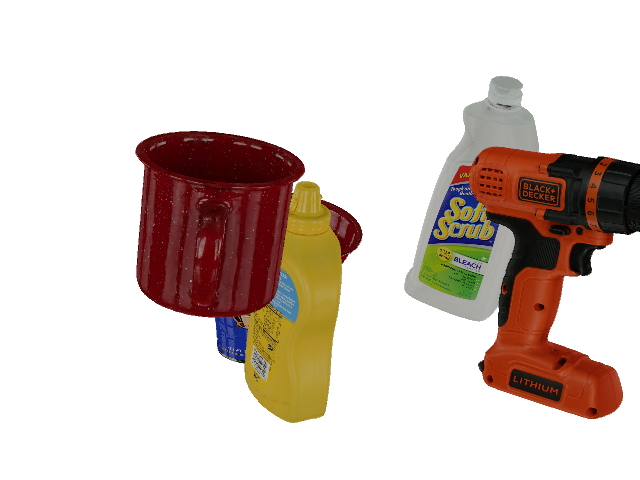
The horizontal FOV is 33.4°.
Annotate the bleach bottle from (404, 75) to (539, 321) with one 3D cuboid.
[{"bbox_3d":[0.151,-0.044,1.044,0.103,0.251,0.068,22,37,21],"label":"bleach bottle"}]

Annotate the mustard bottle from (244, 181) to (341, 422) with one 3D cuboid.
[{"bbox_3d":[-0.021,0.043,0.857,0.058,0.192,0.096,-7,29,-25],"label":"mustard bottle"}]

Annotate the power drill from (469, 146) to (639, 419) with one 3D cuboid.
[{"bbox_3d":[0.190,0.030,0.778,0.185,0.188,0.057,15,19,39],"label":"power drill"}]

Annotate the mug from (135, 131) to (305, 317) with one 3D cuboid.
[{"bbox_3d":[-0.059,-0.004,0.588,0.093,0.081,0.117,6,22,-7],"label":"mug"}]

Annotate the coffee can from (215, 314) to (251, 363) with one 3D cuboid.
[{"bbox_3d":[-0.084,0.068,1.337,0.103,0.140,0.103,-2,25,1],"label":"coffee can"}]

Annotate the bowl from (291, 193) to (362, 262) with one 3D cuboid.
[{"bbox_3d":[-0.040,0.006,1.097,0.162,0.055,0.162,6,27,-3],"label":"bowl"}]
